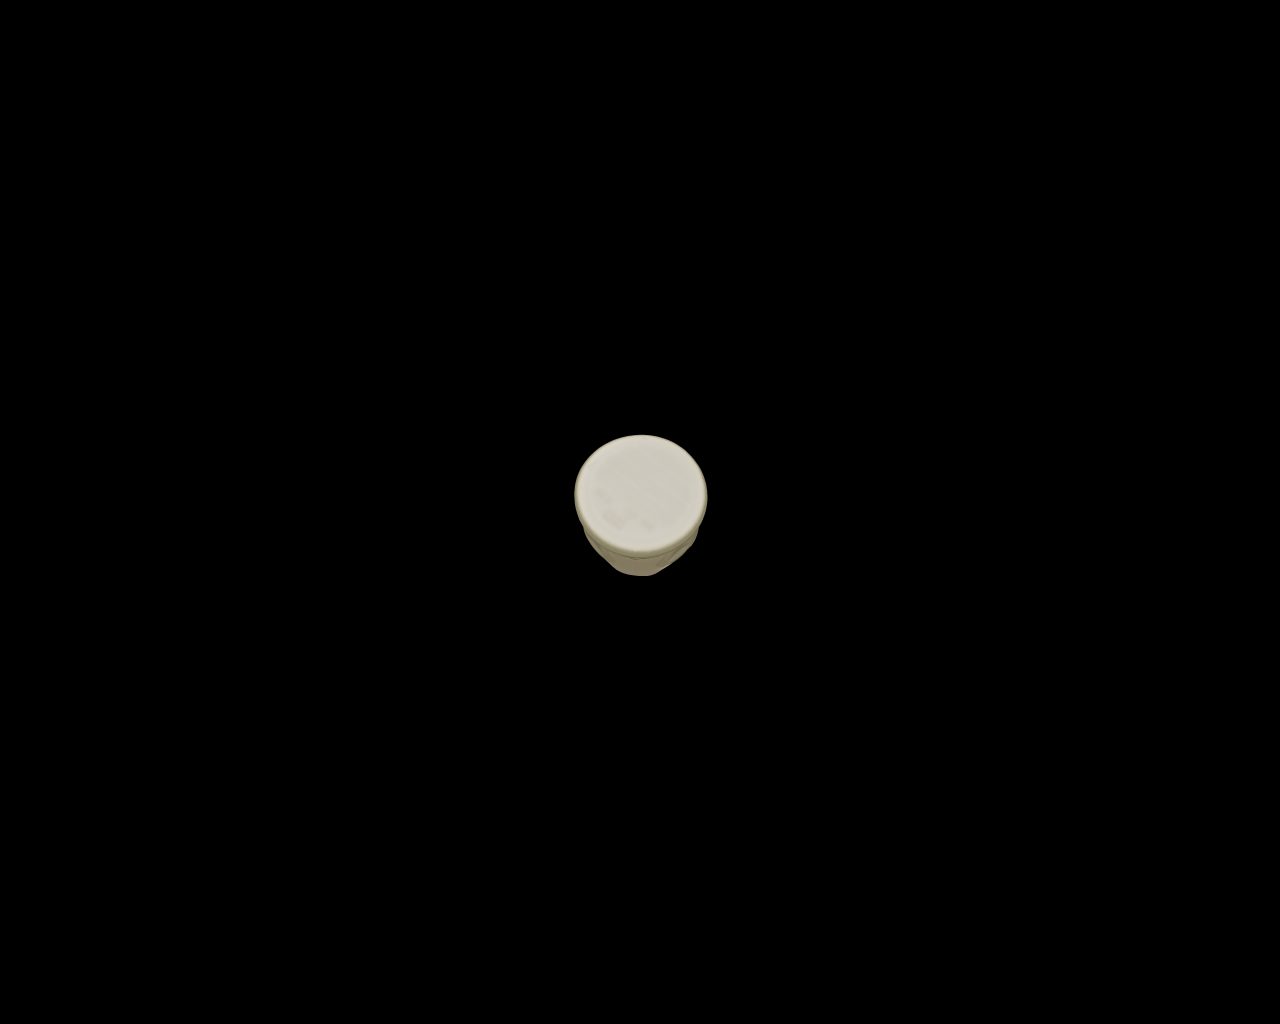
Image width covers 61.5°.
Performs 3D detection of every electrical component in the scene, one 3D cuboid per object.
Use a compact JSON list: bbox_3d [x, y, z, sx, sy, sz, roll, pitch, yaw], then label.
[{"bbox_3d":[0.001,-0.003,0.650,0.080,0.080,0.051,0,-24,0],"label":"electrical component"}]
